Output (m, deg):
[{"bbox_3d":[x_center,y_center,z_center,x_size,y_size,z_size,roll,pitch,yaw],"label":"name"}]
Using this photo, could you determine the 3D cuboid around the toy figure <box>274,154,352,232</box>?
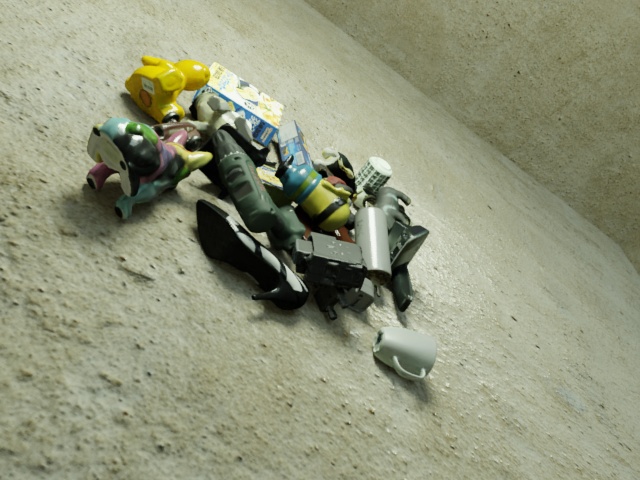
[{"bbox_3d":[-0.016,-0.092,1.111,0.180,0.089,0.082,38,-11,-11],"label":"toy figure"}]

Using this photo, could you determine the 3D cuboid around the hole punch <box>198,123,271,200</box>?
[{"bbox_3d":[-0.186,-0.166,1.091,0.115,0.142,0.092,43,0,-21],"label":"hole punch"}]

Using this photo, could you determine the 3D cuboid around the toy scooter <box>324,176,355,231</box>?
[{"bbox_3d":[0.021,-0.099,1.250,0.135,0.075,0.183,40,-10,27],"label":"toy scooter"}]

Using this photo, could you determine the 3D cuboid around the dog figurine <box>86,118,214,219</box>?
[{"bbox_3d":[-0.276,-0.145,0.910,0.108,0.191,0.219,38,44,10],"label":"dog figurine"}]

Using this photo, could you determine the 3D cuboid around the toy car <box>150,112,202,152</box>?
[{"bbox_3d":[-0.312,-0.196,1.027,0.089,0.053,0.202,45,43,14],"label":"toy car"}]

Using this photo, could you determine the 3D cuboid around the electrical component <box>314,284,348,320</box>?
[{"bbox_3d":[0.019,0.101,1.014,0.021,0.063,0.094,12,39,-40],"label":"electrical component"}]

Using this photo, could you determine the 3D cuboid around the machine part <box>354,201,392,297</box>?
[{"bbox_3d":[0.115,0.013,1.192,0.079,0.079,0.243,22,51,-29],"label":"machine part"}]

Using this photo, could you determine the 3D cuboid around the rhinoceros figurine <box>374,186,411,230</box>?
[{"bbox_3d":[0.160,-0.058,1.338,0.112,0.073,0.190,36,53,-19],"label":"rhinoceros figurine"}]

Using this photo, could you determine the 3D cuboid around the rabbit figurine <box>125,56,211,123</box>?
[{"bbox_3d":[-0.321,-0.337,1.166,0.163,0.121,0.173,24,47,32],"label":"rabbit figurine"}]

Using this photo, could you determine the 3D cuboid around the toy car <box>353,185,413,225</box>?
[{"bbox_3d":[0.170,-0.085,1.459,0.201,0.056,0.074,28,25,-23],"label":"toy car"}]

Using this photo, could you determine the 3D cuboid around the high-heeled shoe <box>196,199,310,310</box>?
[{"bbox_3d":[-0.115,0.020,0.958,0.145,0.086,0.249,-5,58,-54],"label":"high-heeled shoe"}]

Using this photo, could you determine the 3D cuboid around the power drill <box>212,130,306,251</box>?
[{"bbox_3d":[-0.114,-0.084,1.014,0.232,0.086,0.207,62,2,39],"label":"power drill"}]

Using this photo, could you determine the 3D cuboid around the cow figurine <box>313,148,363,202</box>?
[{"bbox_3d":[0.058,-0.141,1.311,0.098,0.068,0.167,20,-29,45],"label":"cow figurine"}]

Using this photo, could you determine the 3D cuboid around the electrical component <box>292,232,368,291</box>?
[{"bbox_3d":[0.015,0.037,1.004,0.134,0.058,0.115,12,20,-10],"label":"electrical component"}]

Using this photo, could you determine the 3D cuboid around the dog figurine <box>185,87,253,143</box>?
[{"bbox_3d":[-0.216,-0.257,1.212,0.172,0.121,0.191,56,8,-22],"label":"dog figurine"}]

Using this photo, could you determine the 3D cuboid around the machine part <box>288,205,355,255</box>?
[{"bbox_3d":[-0.002,-0.003,1.144,0.179,0.056,0.179,29,30,-18],"label":"machine part"}]

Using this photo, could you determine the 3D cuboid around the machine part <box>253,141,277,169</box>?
[{"bbox_3d":[-0.149,-0.192,1.254,0.084,0.039,0.139,-11,58,-49],"label":"machine part"}]

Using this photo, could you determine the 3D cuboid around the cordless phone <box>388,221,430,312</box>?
[{"bbox_3d":[0.191,0.058,1.187,0.089,0.146,0.184,21,31,-15],"label":"cordless phone"}]

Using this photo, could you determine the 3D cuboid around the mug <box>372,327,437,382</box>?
[{"bbox_3d":[0.154,0.215,1.010,0.107,0.080,0.110,21,38,-10],"label":"mug"}]

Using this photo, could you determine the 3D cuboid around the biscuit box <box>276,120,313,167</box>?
[{"bbox_3d":[-0.062,-0.215,1.344,0.062,0.059,0.203,56,14,-43],"label":"biscuit box"}]
